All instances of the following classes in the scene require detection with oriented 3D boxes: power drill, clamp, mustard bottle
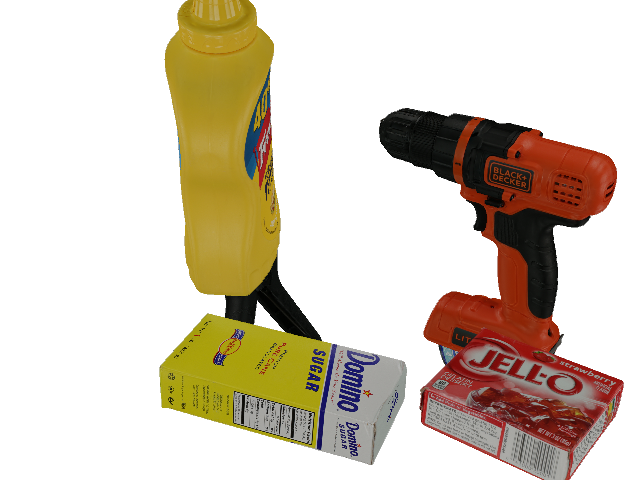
[{"bbox_3d":[0.123,-0.002,0.815,0.185,0.188,0.057,19,35,30],"label":"power drill"},{"bbox_3d":[-0.061,0.039,1.029,0.036,0.210,0.164,-11,-1,31],"label":"clamp"},{"bbox_3d":[-0.054,-0.064,0.601,0.058,0.192,0.096,5,45,5],"label":"mustard bottle"}]

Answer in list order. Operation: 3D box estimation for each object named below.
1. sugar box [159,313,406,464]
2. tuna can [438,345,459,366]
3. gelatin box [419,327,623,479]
[{"bbox_3d":[-0.028,0.112,0.838,0.176,0.048,0.093,10,28,16],"label":"sugar box"},{"bbox_3d":[0.166,0.111,1.276,0.034,0.086,0.086,-7,-3,21],"label":"tuna can"},{"bbox_3d":[0.110,0.089,0.588,0.089,0.030,0.073,21,35,29],"label":"gelatin box"}]
